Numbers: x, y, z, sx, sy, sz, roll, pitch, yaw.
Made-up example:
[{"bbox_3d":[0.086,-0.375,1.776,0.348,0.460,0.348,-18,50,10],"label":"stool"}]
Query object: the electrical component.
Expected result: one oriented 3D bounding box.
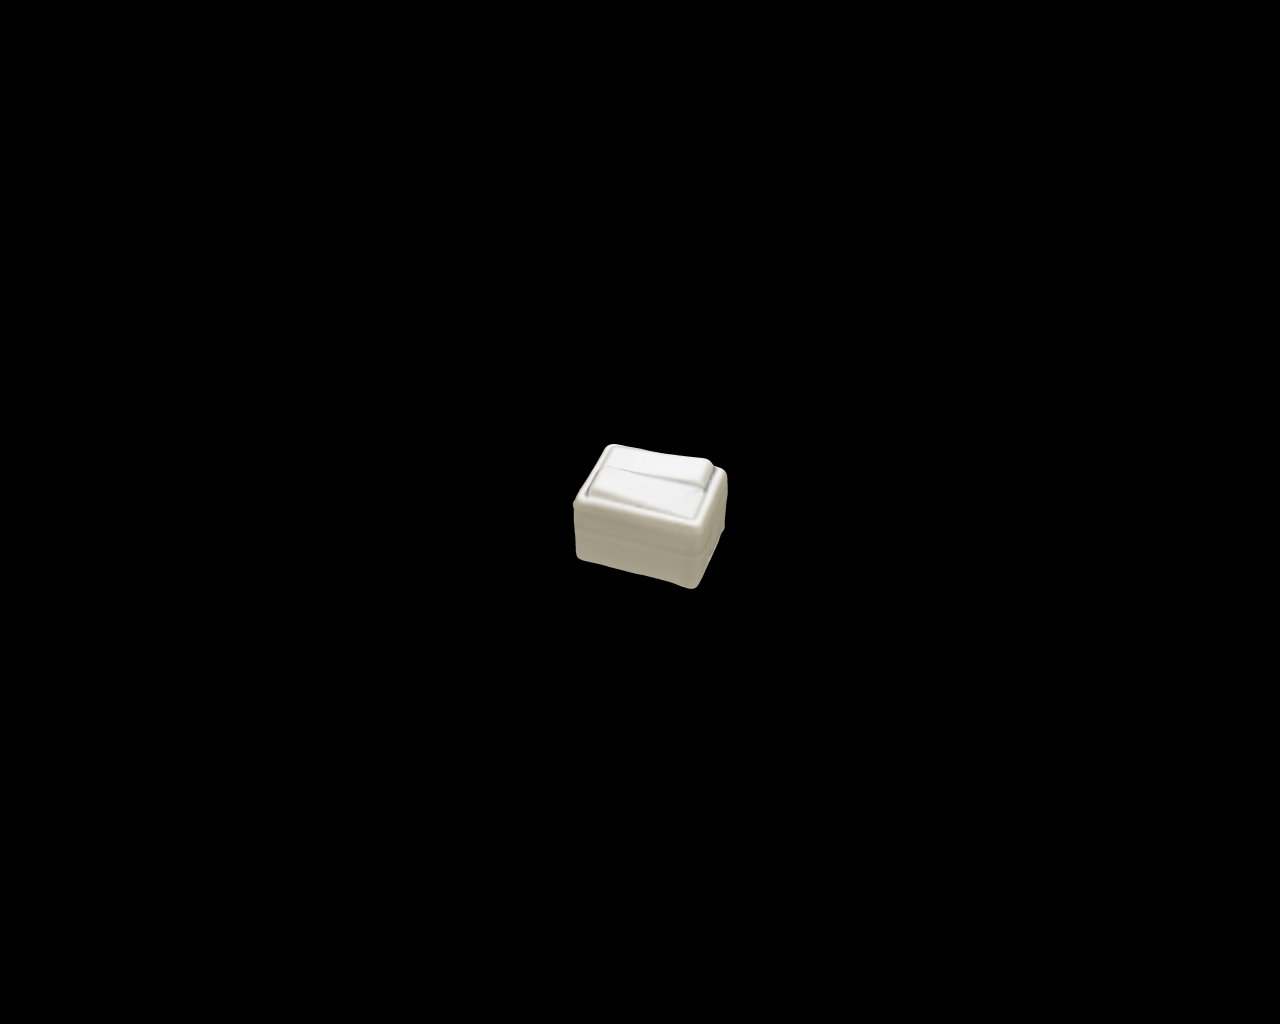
[{"bbox_3d":[0.001,-0.003,0.650,0.096,0.061,0.062,14,44,15],"label":"electrical component"}]
